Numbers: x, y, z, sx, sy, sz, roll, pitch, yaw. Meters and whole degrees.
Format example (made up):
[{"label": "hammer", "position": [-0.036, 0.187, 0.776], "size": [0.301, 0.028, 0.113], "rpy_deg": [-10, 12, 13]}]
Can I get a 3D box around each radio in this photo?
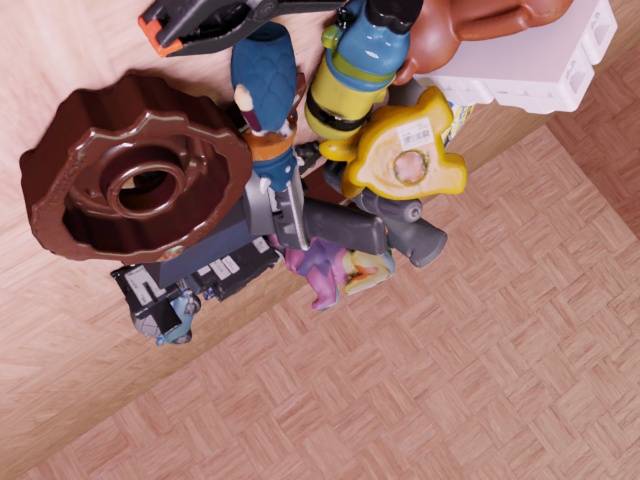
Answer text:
[{"label": "radio", "position": [-0.136, -0.027, 0.733], "size": [0.229, 0.073, 0.131], "rpy_deg": [-29, 171, -29]}]

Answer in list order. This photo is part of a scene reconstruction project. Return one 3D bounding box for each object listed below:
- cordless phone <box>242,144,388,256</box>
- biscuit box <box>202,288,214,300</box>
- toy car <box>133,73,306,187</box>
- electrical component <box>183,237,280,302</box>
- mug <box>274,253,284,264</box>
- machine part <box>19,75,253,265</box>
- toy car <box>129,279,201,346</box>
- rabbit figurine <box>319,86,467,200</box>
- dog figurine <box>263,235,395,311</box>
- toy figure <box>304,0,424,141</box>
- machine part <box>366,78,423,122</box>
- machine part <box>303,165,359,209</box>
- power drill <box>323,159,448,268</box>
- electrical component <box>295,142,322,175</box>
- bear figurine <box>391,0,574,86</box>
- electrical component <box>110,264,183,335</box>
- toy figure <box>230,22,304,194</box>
[{"label": "cordless phone", "position": [-0.005, -0.052, 0.613], "size": [0.184, 0.146, 0.089], "rpy_deg": [17, -144, 43]}, {"label": "biscuit box", "position": [-0.196, 0.070, 0.986], "size": [0.063, 0.059, 0.202], "rpy_deg": [-32, 180, -16]}, {"label": "toy car", "position": [-0.094, -0.101, 0.542], "size": [0.202, 0.053, 0.089], "rpy_deg": [-33, 168, -9]}, {"label": "electrical component", "position": [-0.148, 0.023, 0.816], "size": [0.134, 0.115, 0.058], "rpy_deg": [-31, 166, -29]}, {"label": "mug", "position": [-0.116, 0.013, 0.980], "size": [0.110, 0.080, 0.107], "rpy_deg": [-9, -175, 44]}, {"label": "machine part", "position": [-0.146, -0.051, 0.441], "size": [0.179, 0.056, 0.179], "rpy_deg": [-24, 151, -14]}, {"label": "toy car", "position": [-0.272, 0.118, 0.922], "size": [0.103, 0.109, 0.161], "rpy_deg": [-9, 150, -32]}, {"label": "rabbit figurine", "position": [0.089, -0.111, 0.662], "size": [0.162, 0.121, 0.173], "rpy_deg": [-25, -155, 15]}, {"label": "dog figurine", "position": [-0.002, -0.003, 0.873], "size": [0.192, 0.219, 0.108], "rpy_deg": [-27, 174, 6]}, {"label": "toy figure", "position": [0.034, -0.171, 0.536], "size": [0.089, 0.082, 0.180], "rpy_deg": [-48, -179, -26]}, {"label": "machine part", "position": [0.141, -0.216, 0.743], "size": [0.243, 0.079, 0.079], "rpy_deg": [-38, 172, 26]}, {"label": "machine part", "position": [0.017, -0.075, 1.030], "size": [0.201, 0.087, 0.201], "rpy_deg": [-35, 171, -2]}, {"label": "power drill", "position": [0.108, -0.039, 0.797], "size": [0.207, 0.232, 0.086], "rpy_deg": [33, 95, -42]}, {"label": "electrical component", "position": [-0.023, -0.122, 0.809], "size": [0.063, 0.021, 0.094], "rpy_deg": [-40, 170, 28]}, {"label": "bear figurine", "position": [0.141, -0.246, 0.536], "size": [0.196, 0.131, 0.120], "rpy_deg": [-6, -132, 34]}, {"label": "electrical component", "position": [-0.236, 0.080, 0.768], "size": [0.075, 0.119, 0.047], "rpy_deg": [-36, 172, -15]}, {"label": "toy figure", "position": [-0.045, -0.111, 0.477], "size": [0.064, 0.058, 0.154], "rpy_deg": [-15, 136, -17]}]
